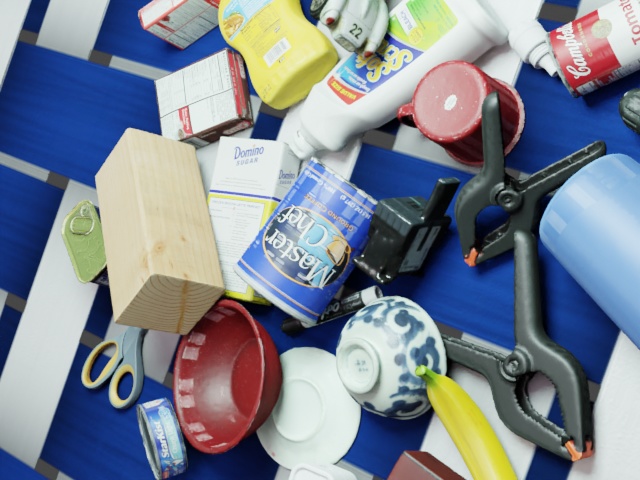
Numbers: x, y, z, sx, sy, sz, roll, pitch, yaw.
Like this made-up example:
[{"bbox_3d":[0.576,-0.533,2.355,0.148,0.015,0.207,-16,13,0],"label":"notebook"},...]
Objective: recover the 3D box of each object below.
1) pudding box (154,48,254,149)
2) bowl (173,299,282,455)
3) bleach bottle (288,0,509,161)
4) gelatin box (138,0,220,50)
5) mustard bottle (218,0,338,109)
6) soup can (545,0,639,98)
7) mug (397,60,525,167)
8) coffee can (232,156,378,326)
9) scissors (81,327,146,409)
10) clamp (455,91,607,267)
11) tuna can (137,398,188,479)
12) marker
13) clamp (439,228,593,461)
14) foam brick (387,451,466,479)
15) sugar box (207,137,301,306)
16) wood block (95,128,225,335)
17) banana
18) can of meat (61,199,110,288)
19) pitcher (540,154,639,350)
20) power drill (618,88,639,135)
[{"bbox_3d":[-0.135,-0.160,1.241,0.114,0.039,0.090,-17,72,26],"label":"pudding box"},{"bbox_3d":[-0.089,0.145,1.127,0.162,0.055,0.162,-15,71,47],"label":"bowl"},{"bbox_3d":[0.068,-0.166,1.101,0.251,0.068,0.103,-40,55,21],"label":"bleach bottle"},{"bbox_3d":[-0.156,-0.268,1.253,0.089,0.073,0.030,-28,66,25],"label":"gelatin box"},{"bbox_3d":[-0.062,-0.245,1.199,0.096,0.058,0.192,-41,63,18],"label":"mustard bottle"},{"bbox_3d":[0.268,-0.182,0.978,0.102,0.068,0.068,-24,69,25],"label":"soup can"},{"bbox_3d":[0.131,-0.125,1.043,0.117,0.081,0.093,2,82,32],"label":"mug"},{"bbox_3d":[-0.007,0.001,1.081,0.103,0.102,0.140,37,93,31],"label":"coffee can"},{"bbox_3d":[-0.204,0.116,1.242,0.202,0.016,0.096,-44,62,17],"label":"scissors"},{"bbox_3d":[0.170,-0.054,0.996,0.120,0.039,0.172,36,116,0],"label":"clamp"},{"bbox_3d":[-0.172,0.217,1.163,0.033,0.086,0.086,-15,66,-18],"label":"tuna can"},{"bbox_3d":[0.010,0.075,1.115,0.121,0.020,0.020,-22,70,27],"label":"marker"},{"bbox_3d":[0.189,0.104,0.983,0.165,0.036,0.210,-52,60,25],"label":"clamp"},{"bbox_3d":[0.106,0.241,1.004,0.078,0.052,0.051,32,98,33],"label":"foam brick"},{"bbox_3d":[-0.082,-0.022,1.176,0.093,0.048,0.176,9,83,35],"label":"sugar box"},{"bbox_3d":[-0.178,-0.011,1.168,0.091,0.090,0.206,-47,44,35],"label":"wood block"},{"bbox_3d":[0.145,0.202,0.979,0.037,0.069,0.198,-39,72,31],"label":"banana"},{"bbox_3d":[-0.242,0.011,1.237,0.057,0.083,0.102,-43,53,20],"label":"can of meat"},{"bbox_3d":[0.308,0.034,0.887,0.243,0.148,0.145,50,122,32],"label":"pitcher"},{"bbox_3d":[0.373,-0.133,0.912,0.185,0.057,0.188,40,104,30],"label":"power drill"}]
